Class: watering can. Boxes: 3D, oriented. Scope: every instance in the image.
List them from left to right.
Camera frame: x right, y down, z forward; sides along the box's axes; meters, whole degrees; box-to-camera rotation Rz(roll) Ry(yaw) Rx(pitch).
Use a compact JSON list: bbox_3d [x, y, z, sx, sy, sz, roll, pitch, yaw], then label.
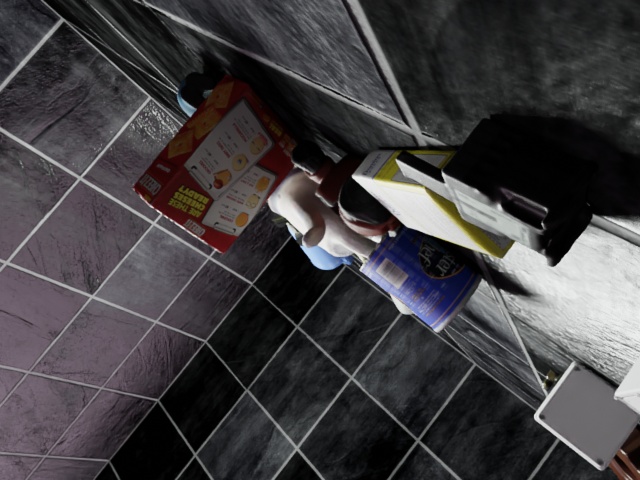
[{"bbox_3d":[0.003,-0.042,0.840,0.227,0.103,0.346,37,-168,24],"label":"watering can"}]

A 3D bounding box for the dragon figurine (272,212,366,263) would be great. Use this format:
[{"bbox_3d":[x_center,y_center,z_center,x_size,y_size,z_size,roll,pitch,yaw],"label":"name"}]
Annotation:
[{"bbox_3d":[0.010,-0.034,1.307,0.416,0.122,0.240,41,-173,37],"label":"dragon figurine"}]
